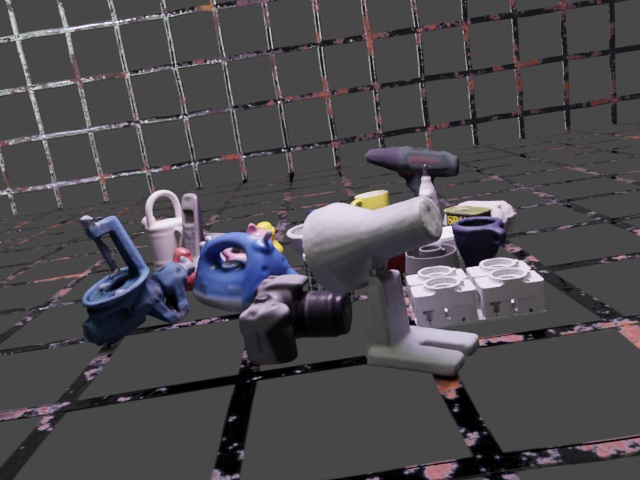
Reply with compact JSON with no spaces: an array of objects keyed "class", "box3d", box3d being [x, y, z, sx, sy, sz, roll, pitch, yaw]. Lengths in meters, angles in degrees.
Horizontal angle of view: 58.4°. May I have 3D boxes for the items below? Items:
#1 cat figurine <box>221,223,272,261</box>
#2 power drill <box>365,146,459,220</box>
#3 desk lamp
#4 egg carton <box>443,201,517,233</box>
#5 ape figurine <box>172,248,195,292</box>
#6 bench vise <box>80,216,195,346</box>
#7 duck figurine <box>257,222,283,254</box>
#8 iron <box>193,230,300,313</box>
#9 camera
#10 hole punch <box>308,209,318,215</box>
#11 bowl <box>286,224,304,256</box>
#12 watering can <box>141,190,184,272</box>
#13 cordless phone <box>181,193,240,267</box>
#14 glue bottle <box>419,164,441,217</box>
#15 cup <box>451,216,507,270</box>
[{"class":"cat figurine","box3d":[-0.152,0.023,1.221,0.128,0.118,0.067,-14,15,-21]},{"class":"power drill","box3d":[0.235,-0.135,1.436,0.229,0.208,0.076,-5,14,17]},{"class":"desk lamp","box3d":[0.090,0.050,0.747,0.202,0.214,0.118,0,16,33]},{"class":"egg carton","box3d":[0.357,-0.046,1.289,0.149,0.069,0.107,3,18,41]},{"class":"ape figurine","box3d":[-0.285,0.061,1.203,0.076,0.092,0.078,-6,14,10]},{"class":"bench vise","box3d":[-0.329,0.051,0.996,0.121,0.220,0.208,0,16,32]},{"class":"duck figurine","box3d":[-0.132,0.001,1.367,0.077,0.086,0.105,-4,14,20]},{"class":"iron","box3d":[-0.164,0.048,1.075,0.257,0.141,0.119,2,17,37]},{"class":"camera","box3d":[-0.030,0.106,0.835,0.136,0.101,0.143,-4,14,18]},{"class":"hole punch","box3d":[0.032,-0.040,1.424,0.101,0.091,0.108,-16,15,-28]},{"class":"bowl","box3d":[0.012,0.005,1.286,0.167,0.075,0.167,-8,13,2]},{"class":"watering can","box3d":[-0.378,-0.024,1.394,0.172,0.194,0.101,-2,15,24]},{"class":"cordless phone","box3d":[-0.258,-0.014,1.294,0.147,0.185,0.094,0,16,32]},{"class":"glue bottle","box3d":[0.247,-0.087,1.305,0.037,0.173,0.078,-3,15,23]},{"class":"cup","box3d":[0.294,0.013,1.027,0.092,0.095,0.117,-14,14,-21]}]
